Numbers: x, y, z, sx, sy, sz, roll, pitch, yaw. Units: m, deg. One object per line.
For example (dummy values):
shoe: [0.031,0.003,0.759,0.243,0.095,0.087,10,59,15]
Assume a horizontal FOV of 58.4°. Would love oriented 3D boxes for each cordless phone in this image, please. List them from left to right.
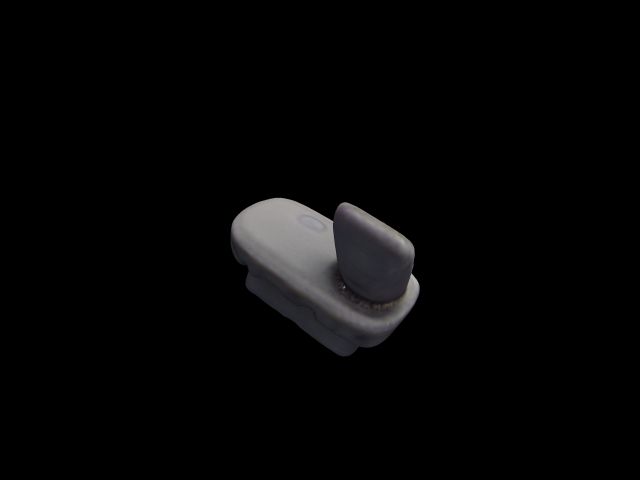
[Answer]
cordless phone: [0.004,0.001,0.400,0.147,0.185,0.094,30,71,12]
